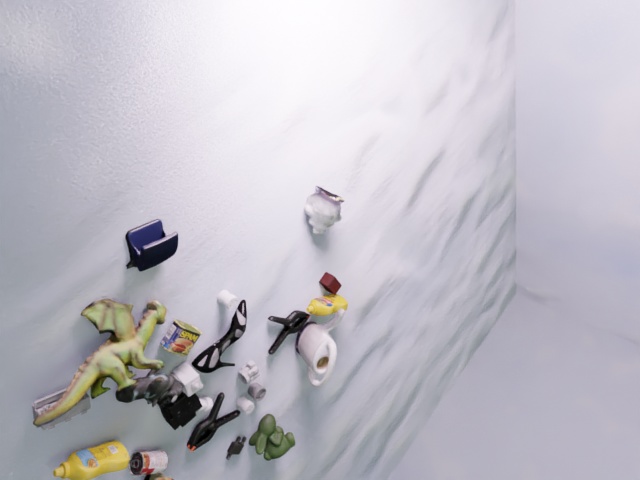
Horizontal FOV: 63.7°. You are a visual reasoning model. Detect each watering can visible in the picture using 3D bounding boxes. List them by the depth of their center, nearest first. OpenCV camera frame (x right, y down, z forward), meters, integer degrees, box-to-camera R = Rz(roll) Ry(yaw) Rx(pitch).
[{"bbox_3d":[0.004,0.383,1.966,0.104,0.344,0.227,6,15,-32],"label":"watering can"}]

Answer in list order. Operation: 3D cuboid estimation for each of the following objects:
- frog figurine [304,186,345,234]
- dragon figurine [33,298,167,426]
[{"bbox_3d":[0.005,-0.091,1.805,0.137,0.158,0.124,19,16,-20],"label":"frog figurine"},{"bbox_3d":[-0.554,0.274,1.332,0.121,0.242,0.414,-12,6,40],"label":"dragon figurine"}]
